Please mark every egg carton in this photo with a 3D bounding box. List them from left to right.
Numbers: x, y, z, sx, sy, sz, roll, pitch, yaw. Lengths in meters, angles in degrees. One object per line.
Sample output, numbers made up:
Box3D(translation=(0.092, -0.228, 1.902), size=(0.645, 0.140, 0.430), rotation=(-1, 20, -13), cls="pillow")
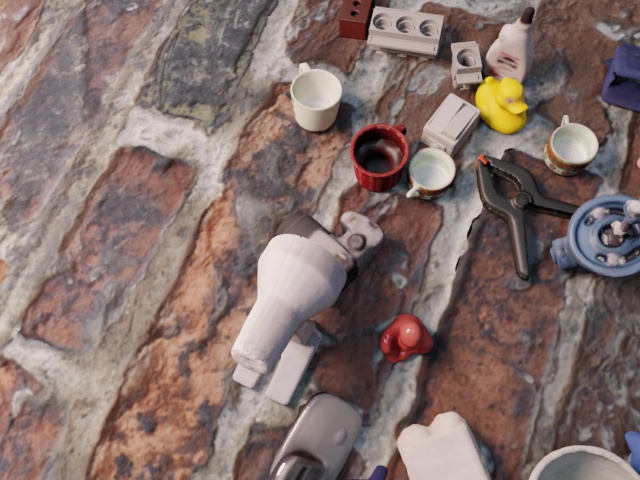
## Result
Box3D(translation=(0.176, 0.321, 0.788), size=(0.107, 0.069, 0.150), rotation=(-21, 72, -3), cls="egg carton")

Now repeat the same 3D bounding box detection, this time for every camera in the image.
Box3D(translation=(0.008, 0.003, 0.886), size=(0.136, 0.101, 0.143), rotation=(41, 79, 15), cls="camera")

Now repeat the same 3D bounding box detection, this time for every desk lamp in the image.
Box3D(translation=(-0.050, 0.115, 0.794), size=(0.117, 0.213, 0.203), rotation=(23, 75, 11), cls="desk lamp")

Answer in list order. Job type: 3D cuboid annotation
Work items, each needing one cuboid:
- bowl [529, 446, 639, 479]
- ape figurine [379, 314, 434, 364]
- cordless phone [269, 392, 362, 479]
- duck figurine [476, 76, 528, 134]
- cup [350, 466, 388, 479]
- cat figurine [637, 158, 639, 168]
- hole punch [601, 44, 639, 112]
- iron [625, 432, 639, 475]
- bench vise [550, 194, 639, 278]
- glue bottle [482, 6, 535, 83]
Box3D(translation=(0.347, 0.360, 0.761), size=(0.167, 0.075, 0.167), rotation=(-1, 72, 4), cls="bowl")
Box3D(translation=(0.128, 0.142, 0.837), size=(0.077, 0.092, 0.076), rotation=(15, 74, 9), cls="ape figurine")
Box3D(translation=(-0.010, 0.274, 0.755), size=(0.094, 0.185, 0.148), rotation=(26, 76, 12), cls="cordless phone")
Box3D(translation=(0.307, -0.238, 0.951), size=(0.077, 0.086, 0.104), rotation=(-29, 72, -5), cls="duck figurine")
Box3D(translation=(0.055, 0.355, 0.772), size=(0.091, 0.095, 0.118), rotation=(30, 77, 13), cls="cup")
Box3D(translation=(0.556, -0.131, 0.883), size=(0.128, 0.118, 0.067), rotation=(-20, 72, -2), cls="cat figurine")
Box3D(translation=(0.532, -0.279, 0.946), size=(0.108, 0.091, 0.101), rotation=(18, 74, 10), cls="hole punch")
Box3D(translation=(0.509, 0.349, 0.718), size=(0.118, 0.141, 0.258), rotation=(-24, 72, -4), cls="iron")
Box3D(translation=(0.449, -0.029, 0.803), size=(0.207, 0.220, 0.121), rotation=(-26, 72, -5), cls="bench vise")
Box3D(translation=(0.317, -0.318, 0.930), size=(0.078, 0.173, 0.037), rotation=(22, 75, 11), cls="glue bottle")
